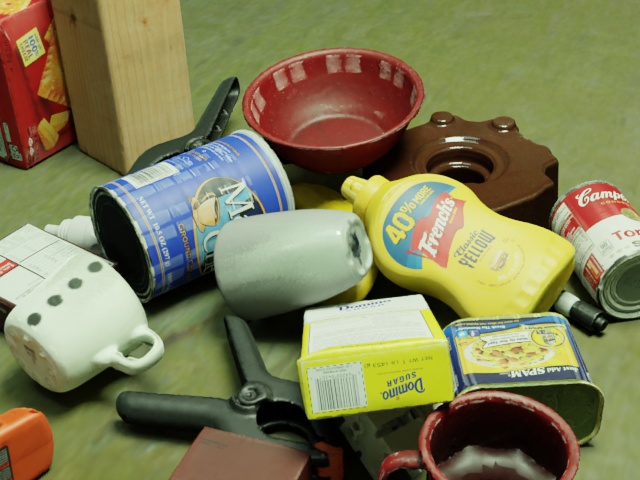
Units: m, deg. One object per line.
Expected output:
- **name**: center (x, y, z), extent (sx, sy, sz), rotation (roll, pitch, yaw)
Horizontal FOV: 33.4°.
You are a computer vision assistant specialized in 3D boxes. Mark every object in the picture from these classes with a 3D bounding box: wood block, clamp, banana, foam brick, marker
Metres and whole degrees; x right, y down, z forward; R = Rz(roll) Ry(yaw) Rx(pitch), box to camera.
- **wood block**: center (-0.191, -0.179, 1.034), extent (0.090, 0.206, 0.091), rotation (-31, 44, -34)
- **clamp**: center (-0.099, -0.075, 1.005), extent (0.165, 0.036, 0.209), rotation (27, 54, 35)
- **banana**: center (0.013, 0.002, 0.906), extent (0.069, 0.037, 0.198), rotation (-4, 35, -2)
- **foam brick**: center (-0.048, 0.160, 0.673), extent (0.078, 0.051, 0.053), rotation (10, 36, 19)
- **clamp**: center (-0.058, 0.122, 0.741), extent (0.120, 0.039, 0.172), rotation (-34, 43, -23)
- **marker**: center (0.179, 0.040, 0.853), extent (0.020, 0.020, 0.121), rotation (-27, 41, -30)

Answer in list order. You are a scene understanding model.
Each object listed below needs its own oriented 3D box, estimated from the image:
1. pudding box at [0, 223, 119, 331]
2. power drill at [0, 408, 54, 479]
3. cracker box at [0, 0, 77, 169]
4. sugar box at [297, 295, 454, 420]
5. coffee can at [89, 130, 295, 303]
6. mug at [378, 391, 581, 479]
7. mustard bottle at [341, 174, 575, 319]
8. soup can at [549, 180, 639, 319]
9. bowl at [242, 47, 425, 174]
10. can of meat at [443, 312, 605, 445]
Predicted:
- **pudding box**: center (-0.233, 0.036, 0.877), extent (0.114, 0.039, 0.089), rotation (23, 40, 28)
- **power drill**: center (-0.274, 0.118, 0.749), extent (0.188, 0.057, 0.184), rotation (22, 39, 34)
- **cracker box**: center (-0.256, -0.193, 1.097), extent (0.072, 0.164, 0.213), rotation (23, 43, 29)
- **sugar box**: center (0.035, 0.075, 0.726), extent (0.093, 0.048, 0.176), rotation (-7, 4, 2)
- **coffee can**: center (-0.106, -0.021, 0.892), extent (0.140, 0.103, 0.103), rotation (-25, 40, -28)
- **mug**: center (0.093, 0.152, 0.644), extent (0.117, 0.081, 0.093), rotation (0, 35, 2)
- **mustard bottle**: center (0.097, 0.001, 0.842), extent (0.192, 0.058, 0.096), rotation (32, 75, 24)
- **soup can**: center (0.233, 0.007, 0.854), extent (0.068, 0.068, 0.102), rotation (-9, 36, -8)
- **bowl**: center (0.013, -0.108, 0.955), extent (0.162, 0.055, 0.162), rotation (-4, 40, 3)
- **can of meat**: center (0.136, 0.097, 0.744), extent (0.102, 0.057, 0.084), rotation (-3, 33, -1)
